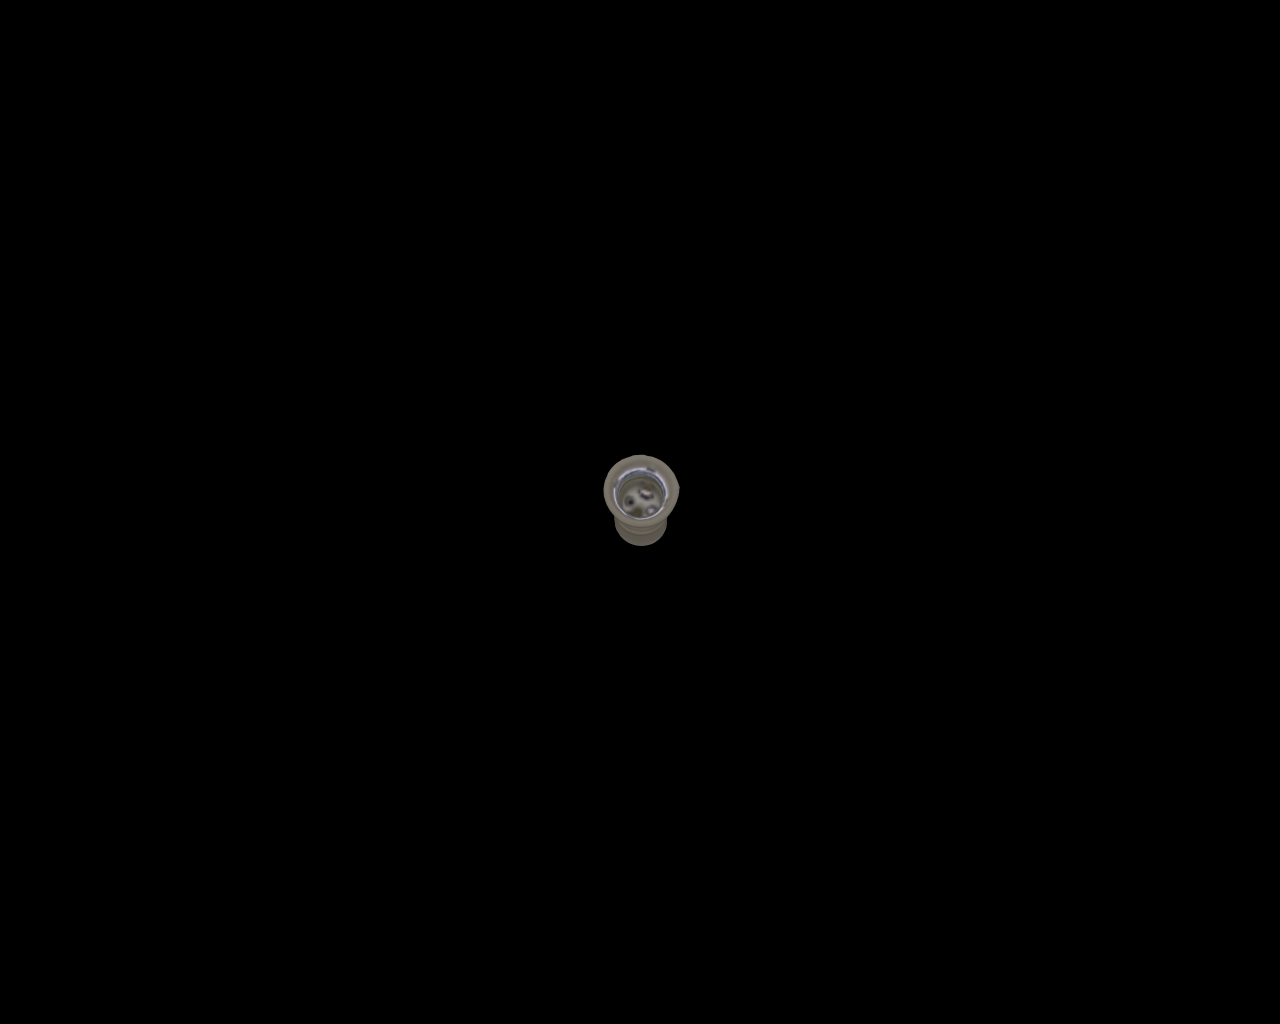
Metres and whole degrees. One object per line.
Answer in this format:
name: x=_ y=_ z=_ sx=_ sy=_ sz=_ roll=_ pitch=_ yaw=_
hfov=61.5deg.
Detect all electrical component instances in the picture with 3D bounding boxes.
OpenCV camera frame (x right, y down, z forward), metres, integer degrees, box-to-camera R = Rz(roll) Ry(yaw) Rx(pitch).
electrical component: x=0.001 y=-0.003 z=0.650 sx=0.044 sy=0.044 sz=0.065 roll=0 pitch=-20 yaw=0
